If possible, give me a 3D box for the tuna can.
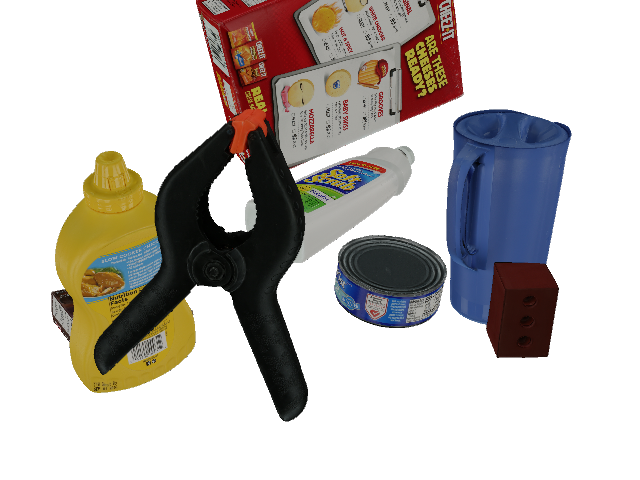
[{"bbox_3d":[0.054,0.032,0.839,0.086,0.034,0.086,6,31,-4],"label":"tuna can"}]

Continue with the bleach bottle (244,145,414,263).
[{"bbox_3d":[0.026,-0.062,1.355,0.103,0.068,0.250,25,43,34],"label":"bleach bottle"}]

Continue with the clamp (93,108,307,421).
[{"bbox_3d":[-0.063,0.014,0.567,0.120,0.171,0.039,4,18,1],"label":"clamp"}]

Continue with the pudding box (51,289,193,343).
[{"bbox_3d":[-0.192,0.073,1.035,0.113,0.039,0.090,-14,30,-30],"label":"pudding box"}]

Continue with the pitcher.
[{"bbox_3d":[0.208,-0.022,1.257,0.149,0.243,0.145,-1,25,-4],"label":"pitcher"}]

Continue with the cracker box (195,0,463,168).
[{"bbox_3d":[0.012,-0.169,0.938,0.213,0.164,0.072,-25,41,-14],"label":"cracker box"}]

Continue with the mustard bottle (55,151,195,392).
[{"bbox_3d":[-0.144,0.020,0.782,0.096,0.192,0.058,-21,43,-26],"label":"mustard bottle"}]

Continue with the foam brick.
[{"bbox_3d":[0.193,0.066,1.024,0.053,0.078,0.051,0,26,-4],"label":"foam brick"}]
